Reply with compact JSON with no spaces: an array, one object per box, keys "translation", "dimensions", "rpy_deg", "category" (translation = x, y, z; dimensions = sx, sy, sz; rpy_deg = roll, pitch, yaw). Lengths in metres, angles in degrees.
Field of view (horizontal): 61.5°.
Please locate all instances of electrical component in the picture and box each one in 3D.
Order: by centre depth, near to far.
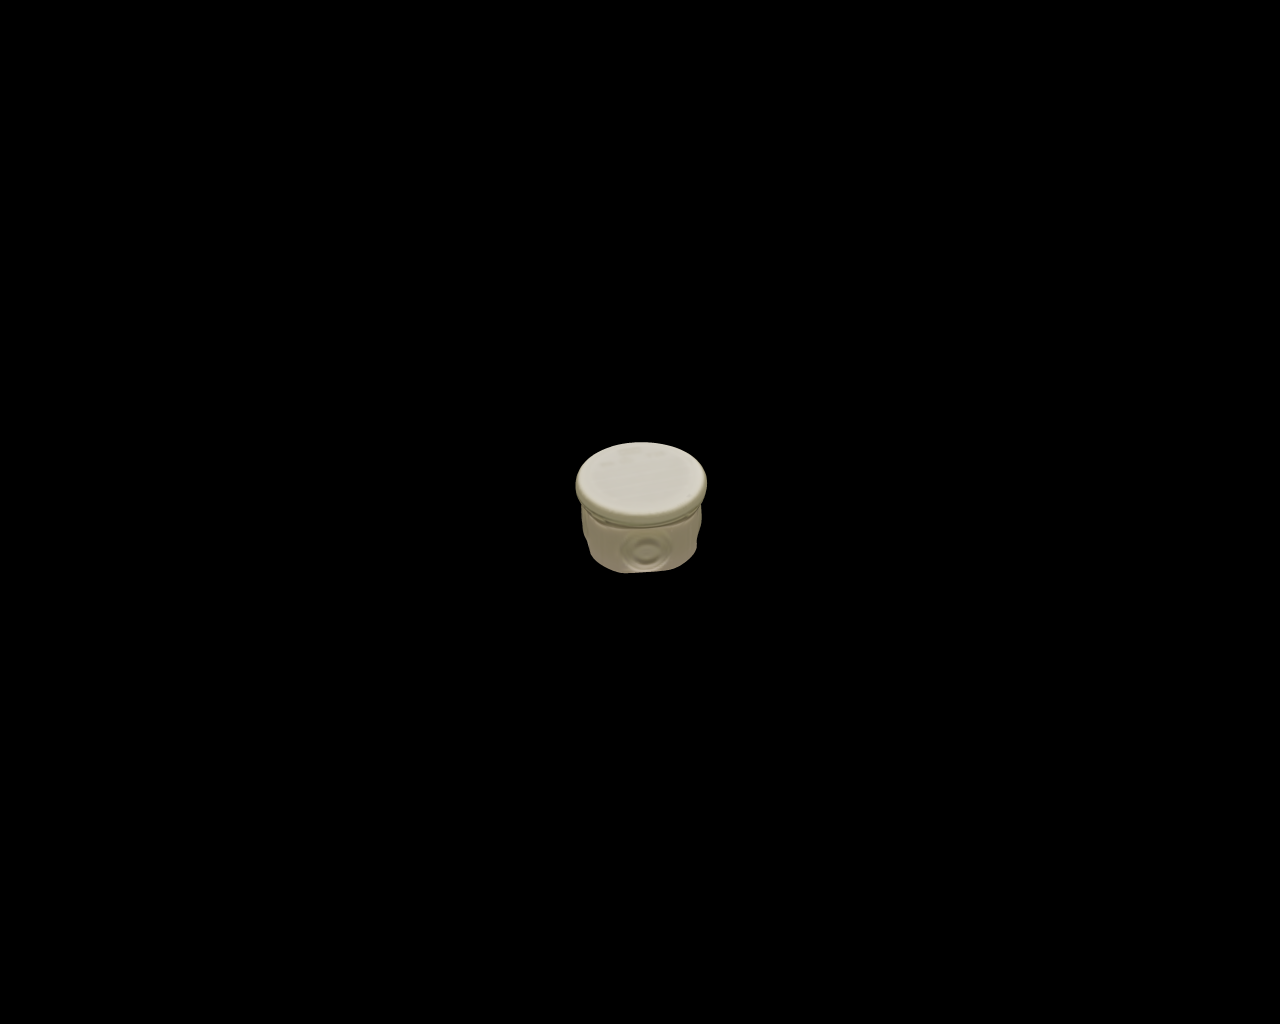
[{"translation":[0.001,-0.003,0.650],"dimensions":[0.080,0.050,0.080],"rpy_deg":[0,37,0],"category":"electrical component"}]
